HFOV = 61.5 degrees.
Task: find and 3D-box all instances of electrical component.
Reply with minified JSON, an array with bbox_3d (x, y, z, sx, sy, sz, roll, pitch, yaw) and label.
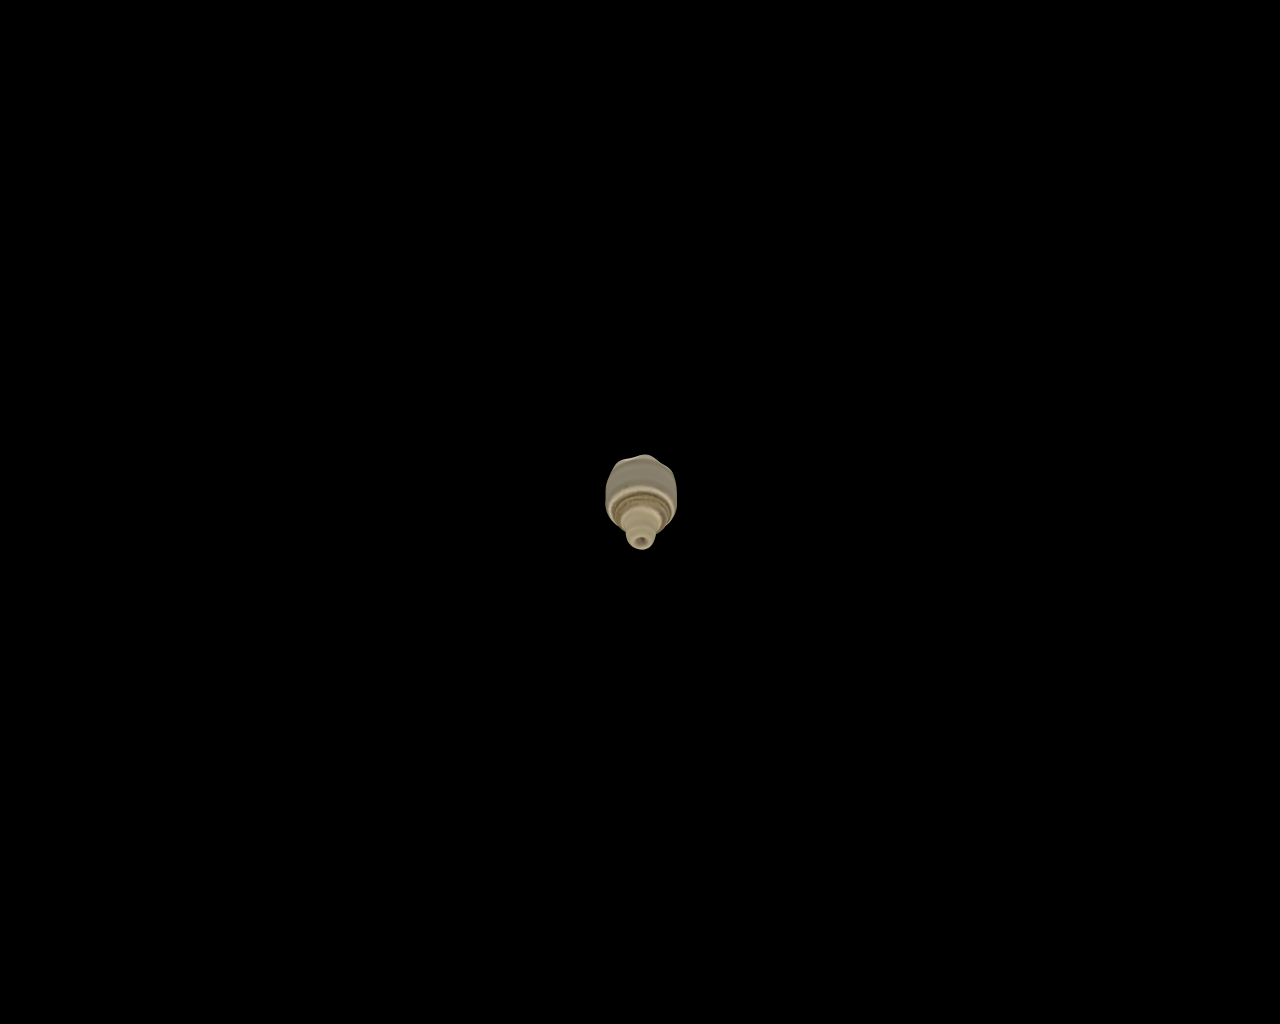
[{"bbox_3d":[0.001,-0.003,0.650,0.043,0.043,0.062,0,43,0],"label":"electrical component"}]
